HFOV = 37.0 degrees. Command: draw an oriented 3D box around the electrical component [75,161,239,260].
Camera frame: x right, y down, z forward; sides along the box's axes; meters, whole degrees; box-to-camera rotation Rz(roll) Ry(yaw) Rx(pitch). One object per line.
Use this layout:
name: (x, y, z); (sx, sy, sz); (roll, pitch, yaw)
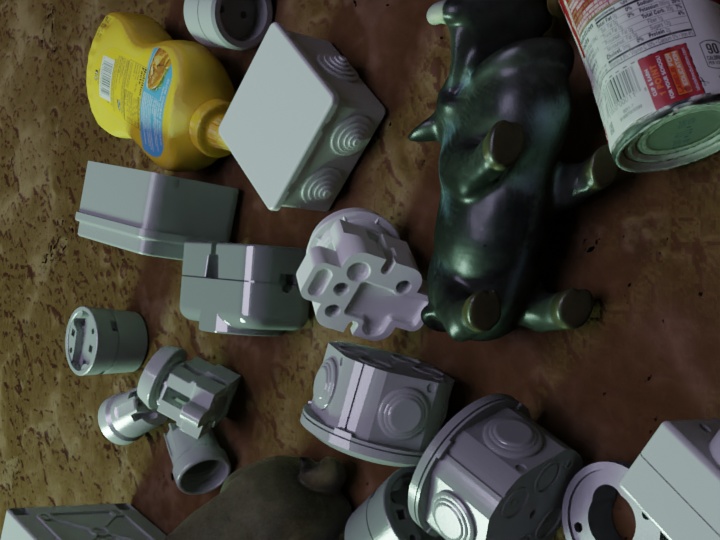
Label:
electrical component: (-0.151, -0.043, 0.796); (0.113, 0.078, 0.057); (14, 94, 49)

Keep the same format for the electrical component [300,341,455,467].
electrical component: (0.011, 0.074, 0.600); (0.080, 0.080, 0.051); (21, 97, 48)

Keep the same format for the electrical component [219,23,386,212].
electrical component: (-0.038, -0.096, 0.693); (0.099, 0.048, 0.099); (-58, 48, 28)

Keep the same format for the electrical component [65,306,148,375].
electrical component: (-0.205, 0.058, 0.871); (0.055, 0.047, 0.055); (-6, 82, 49)

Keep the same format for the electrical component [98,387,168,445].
electrical component: (-0.175, 0.111, 0.840); (0.046, 0.040, 0.040); (-28, 66, 37)

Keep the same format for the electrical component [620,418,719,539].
electrical component: (0.162, 0.084, 0.449); (0.065, 0.047, 0.076); (49, 121, 39)

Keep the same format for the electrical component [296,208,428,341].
electrical component: (0.000, 0.000, 0.626); (0.058, 0.078, 0.057); (-60, 26, 26)

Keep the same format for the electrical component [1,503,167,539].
electrical component: (-0.201, 0.221, 0.805); (0.109, 0.109, 0.056); (21, 100, 48)

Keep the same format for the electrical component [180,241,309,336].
electrical component: (-0.078, 0.013, 0.725); (0.095, 0.054, 0.059); (4, 89, 49)

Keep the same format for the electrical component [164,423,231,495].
electrical component: (-0.118, 0.131, 0.772); (0.040, 0.040, 0.046); (-60, 41, 27)

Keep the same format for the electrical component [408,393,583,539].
electrical component: (0.067, 0.106, 0.532); (0.051, 0.080, 0.080); (35, 113, 39)

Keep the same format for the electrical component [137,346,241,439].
electrical component: (-0.122, 0.084, 0.759); (0.055, 0.066, 0.048); (26, 109, 12)

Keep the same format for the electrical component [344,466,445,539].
electrical component: (0.024, 0.144, 0.597); (0.047, 0.055, 0.055); (-47, 53, 40)

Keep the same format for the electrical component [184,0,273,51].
electrical component: (-0.096, -0.228, 0.769); (0.074, 0.052, 0.138); (19, 101, 48)
